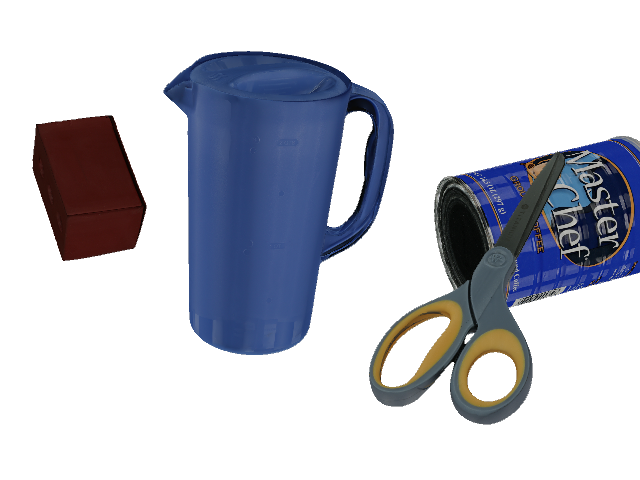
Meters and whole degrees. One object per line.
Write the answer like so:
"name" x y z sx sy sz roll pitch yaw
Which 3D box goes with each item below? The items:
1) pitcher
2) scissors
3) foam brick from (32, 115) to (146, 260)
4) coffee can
"pitcher" -0.041 -0.029 0.902 0.149 0.243 0.144 23 30 32
"scissors" 0.111 0.028 0.603 0.201 0.016 0.096 -42 50 -20
"foam brick" -0.153 -0.034 0.699 0.051 0.078 0.053 -11 -30 -25
"coffee can" 0.167 -0.011 0.772 0.140 0.103 0.103 -14 3 -13
